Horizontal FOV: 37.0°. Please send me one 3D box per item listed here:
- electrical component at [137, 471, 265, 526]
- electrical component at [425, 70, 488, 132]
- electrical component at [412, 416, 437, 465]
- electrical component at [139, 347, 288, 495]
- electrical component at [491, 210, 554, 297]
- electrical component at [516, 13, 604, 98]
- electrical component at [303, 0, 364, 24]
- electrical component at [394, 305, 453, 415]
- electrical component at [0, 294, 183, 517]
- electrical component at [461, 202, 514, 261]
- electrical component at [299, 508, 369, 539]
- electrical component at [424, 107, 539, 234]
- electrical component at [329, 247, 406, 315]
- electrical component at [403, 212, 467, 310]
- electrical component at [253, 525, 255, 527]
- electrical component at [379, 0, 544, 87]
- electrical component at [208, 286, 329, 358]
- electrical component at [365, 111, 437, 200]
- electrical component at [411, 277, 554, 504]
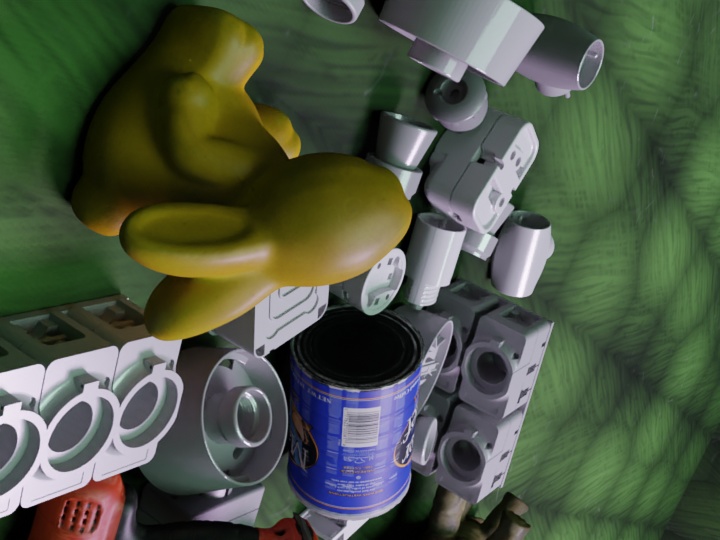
[{"bbox_3d":[-0.110,0.153,0.770,0.083,0.047,0.075,-9,121,-56],"label":"electrical component"},{"bbox_3d":[0.081,-0.130,0.853,0.048,0.048,0.062,-61,158,-5],"label":"electrical component"},{"bbox_3d":[0.033,0.148,0.979,0.044,0.065,0.044,13,90,-75],"label":"electrical component"},{"bbox_3d":[-0.096,0.100,0.718,0.099,0.064,0.099,18,68,-55],"label":"electrical component"},{"bbox_3d":[0.171,-0.022,1.090,0.079,0.043,0.077,-26,135,-49],"label":"electrical component"},{"bbox_3d":[0.165,-0.175,0.918,0.043,0.077,0.079,-54,150,-16],"label":"electrical component"},{"bbox_3d":[-0.010,-0.182,0.666,0.046,0.040,0.040,-63,152,-13],"label":"electrical component"},{"bbox_3d":[0.045,0.082,0.947,0.099,0.064,0.099,-39,143,-37],"label":"electrical component"},{"bbox_3d":[-0.173,0.075,0.587,0.150,0.062,0.089,-12,124,-55],"label":"electrical component"},{"bbox_3d":[0.107,-0.042,0.967,0.045,0.045,0.055,22,94,-61],"label":"electrical component"},{"bbox_3d":[-0.016,0.203,0.971,0.081,0.042,0.063,-34,138,-43],"label":"electrical component"},{"bbox_3d":[0.099,-0.086,0.900,0.095,0.059,0.053,-58,151,-10],"label":"electrical component"},{"bbox_3d":[0.000,0.000,0.823,0.055,0.047,0.055,-39,143,-37],"label":"electrical component"},{"bbox_3d":[0.059,-0.004,0.921,0.043,0.043,0.081,-15,126,-54],"label":"electrical component"},{"bbox_3d":[-0.100,0.249,0.803,0.056,0.109,0.108,-6,118,-54],"label":"electrical component"},{"bbox_3d":[0.064,-0.164,0.736,0.108,0.108,0.060,10,110,-60],"label":"electrical component"},{"bbox_3d":[-0.064,-0.011,0.699,0.078,0.057,0.113,-33,139,-43],"label":"electrical component"},{"bbox_3d":[0.028,-0.085,0.801,0.045,0.045,0.055,-4,117,-58],"label":"electrical component"},{"bbox_3d":[0.100,0.116,1.022,0.060,0.105,0.186,-21,130,-51],"label":"electrical component"}]
